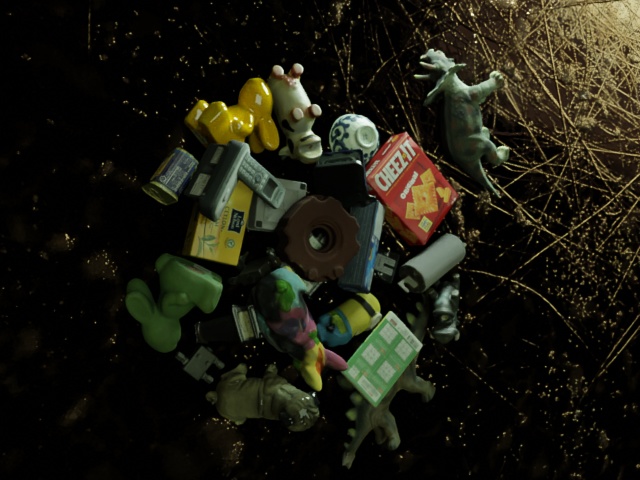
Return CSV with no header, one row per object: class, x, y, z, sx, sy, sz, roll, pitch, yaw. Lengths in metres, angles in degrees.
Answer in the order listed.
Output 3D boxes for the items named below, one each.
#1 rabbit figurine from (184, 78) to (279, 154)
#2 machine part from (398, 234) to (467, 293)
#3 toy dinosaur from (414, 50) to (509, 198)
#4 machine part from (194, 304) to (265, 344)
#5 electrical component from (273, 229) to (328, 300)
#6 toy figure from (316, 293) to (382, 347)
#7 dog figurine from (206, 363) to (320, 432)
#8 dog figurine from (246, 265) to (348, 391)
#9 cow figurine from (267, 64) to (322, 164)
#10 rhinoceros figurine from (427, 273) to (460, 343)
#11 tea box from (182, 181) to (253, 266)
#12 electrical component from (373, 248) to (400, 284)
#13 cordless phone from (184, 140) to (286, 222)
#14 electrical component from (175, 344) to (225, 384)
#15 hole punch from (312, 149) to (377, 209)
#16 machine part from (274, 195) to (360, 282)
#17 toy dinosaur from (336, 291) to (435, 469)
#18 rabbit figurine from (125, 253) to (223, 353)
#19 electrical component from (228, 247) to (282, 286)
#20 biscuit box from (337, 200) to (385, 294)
rabbit figurine,-0.148,-0.234,1.044,0.162,0.122,0.173,46,69,-25
machine part,0.265,0.053,1.264,0.243,0.079,0.079,-31,103,-33
toy dinosaur,0.350,-0.274,1.313,0.192,0.131,0.404,-17,101,-15
machine part,-0.176,0.166,1.024,0.039,0.139,0.084,-40,112,-68
electrical component,-0.024,0.042,1.138,0.134,0.058,0.114,-48,111,-20
toy figure,0.054,0.175,1.165,0.180,0.082,0.089,-19,98,-24
dog figurine,-0.110,0.308,1.014,0.172,0.191,0.121,-12,94,-26
dog figurine,-0.039,0.179,1.042,0.108,0.191,0.219,-32,68,-31
cow figurine,-0.055,-0.246,1.105,0.085,0.127,0.195,-22,85,-27
rhinoceros figurine,0.290,0.157,1.257,0.190,0.073,0.111,-67,153,-54
tea box,-0.197,-0.041,1.043,0.098,0.068,0.169,13,82,-27
electrical component,0.149,0.063,1.235,0.119,0.048,0.075,26,78,-23
cordless phone,-0.144,-0.084,0.997,0.184,0.089,0.146,39,69,-47
electrical component,-0.234,0.235,1.045,0.094,0.021,0.063,43,70,-20
hole punch,0.045,-0.131,1.149,0.142,0.092,0.115,-6,125,6
machine part,-0.002,-0.003,1.084,0.179,0.056,0.179,0,89,-25
toy dinosaur,0.163,0.290,1.208,0.198,0.105,0.471,47,59,-14
rabbit figurine,-0.275,0.122,0.977,0.159,0.121,0.170,27,92,-21
electrical component,-0.130,0.051,1.064,0.078,0.102,0.045,-49,121,-55
biscuit box,0.091,0.014,1.175,0.059,0.063,0.202,37,62,-60
